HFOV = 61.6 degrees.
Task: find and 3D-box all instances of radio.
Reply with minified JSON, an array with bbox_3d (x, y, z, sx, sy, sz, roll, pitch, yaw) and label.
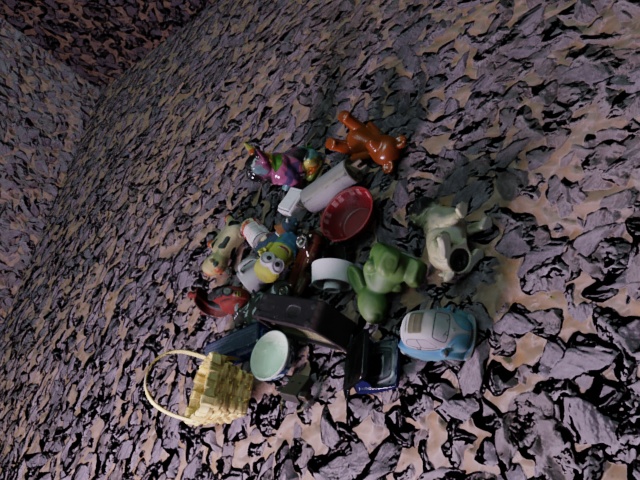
[{"bbox_3d":[-0.041,0.186,1.246,0.230,0.131,0.073,2,61,44],"label":"radio"}]

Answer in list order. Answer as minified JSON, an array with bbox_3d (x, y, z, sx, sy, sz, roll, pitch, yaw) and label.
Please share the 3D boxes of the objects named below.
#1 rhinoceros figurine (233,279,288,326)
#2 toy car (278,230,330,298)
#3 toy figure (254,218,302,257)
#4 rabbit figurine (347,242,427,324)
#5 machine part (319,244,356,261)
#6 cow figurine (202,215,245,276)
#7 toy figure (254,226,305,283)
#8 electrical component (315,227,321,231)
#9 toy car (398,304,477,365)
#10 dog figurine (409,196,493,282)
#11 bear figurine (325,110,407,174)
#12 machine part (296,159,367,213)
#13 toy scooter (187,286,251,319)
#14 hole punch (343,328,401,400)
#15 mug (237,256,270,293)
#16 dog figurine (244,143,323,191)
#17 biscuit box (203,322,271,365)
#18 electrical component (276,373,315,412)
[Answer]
[{"bbox_3d":[-0.149,0.169,1.408,0.190,0.073,0.112,-35,44,20],"label":"rhinoceros figurine"},{"bbox_3d":[-0.037,0.071,1.323,0.053,0.089,0.202,29,105,36],"label":"toy car"},{"bbox_3d":[-0.119,-0.008,1.513,0.154,0.064,0.058,-44,54,4],"label":"toy figure"},{"bbox_3d":[0.123,0.093,1.175,0.159,0.121,0.170,32,101,54],"label":"rabbit figurine"},{"bbox_3d":[0.026,0.036,1.356,0.139,0.039,0.084,-4,70,40],"label":"machine part"},{"bbox_3d":[-0.289,0.028,1.643,0.195,0.085,0.127,-55,33,-4],"label":"cow figurine"},{"bbox_3d":[-0.102,0.041,1.424,0.082,0.089,0.180,21,43,17],"label":"toy figure"},{"bbox_3d":[-0.003,-0.004,1.434,0.094,0.021,0.063,-34,43,23],"label":"electrical component"},{"bbox_3d":[0.213,0.173,1.035,0.162,0.102,0.109,-5,58,40],"label":"toy car"},{"bbox_3d":[0.248,-0.005,1.151,0.172,0.121,0.191,-58,26,-11],"label":"dog figurine"},{"bbox_3d":[0.124,-0.254,1.416,0.120,0.132,0.196,-64,33,9],"label":"bear figurine"},{"bbox_3d":[0.030,-0.143,1.443,0.243,0.079,0.079,-34,43,33],"label":"machine part"},{"bbox_3d":[-0.288,0.166,1.496,0.184,0.135,0.075,-20,48,32],"label":"toy scooter"},{"bbox_3d":[0.105,0.255,1.106,0.115,0.092,0.142,128,151,-55],"label":"hole punch"},{"bbox_3d":[-0.170,0.081,1.473,0.107,0.109,0.081,-38,36,-4],"label":"mug"},{"bbox_3d":[-0.117,-0.229,1.556,0.191,0.219,0.109,-54,43,0],"label":"dog figurine"},{"bbox_3d":[-0.212,0.279,1.399,0.203,0.059,0.063,-26,45,29],"label":"biscuit box"},{"bbox_3d":[-0.054,0.346,1.215,0.102,0.045,0.078,-7,29,38],"label":"electrical component"}]
